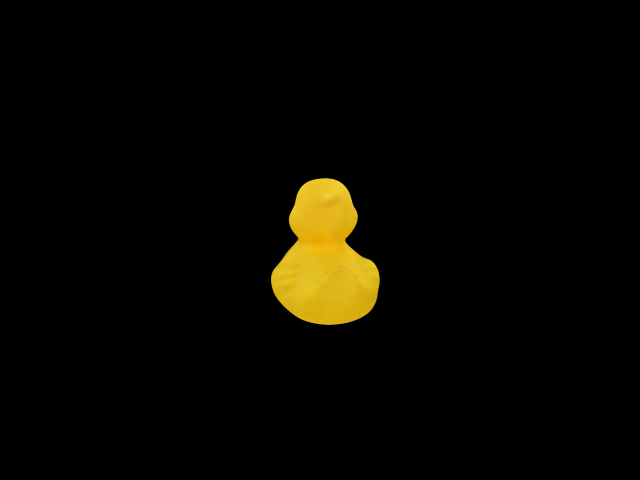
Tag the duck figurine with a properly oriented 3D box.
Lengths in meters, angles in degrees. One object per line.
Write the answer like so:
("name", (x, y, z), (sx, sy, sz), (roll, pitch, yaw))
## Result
("duck figurine", (0.004, 0.001, 0.400), (0.077, 0.086, 0.104), (-5, 24, -10))
